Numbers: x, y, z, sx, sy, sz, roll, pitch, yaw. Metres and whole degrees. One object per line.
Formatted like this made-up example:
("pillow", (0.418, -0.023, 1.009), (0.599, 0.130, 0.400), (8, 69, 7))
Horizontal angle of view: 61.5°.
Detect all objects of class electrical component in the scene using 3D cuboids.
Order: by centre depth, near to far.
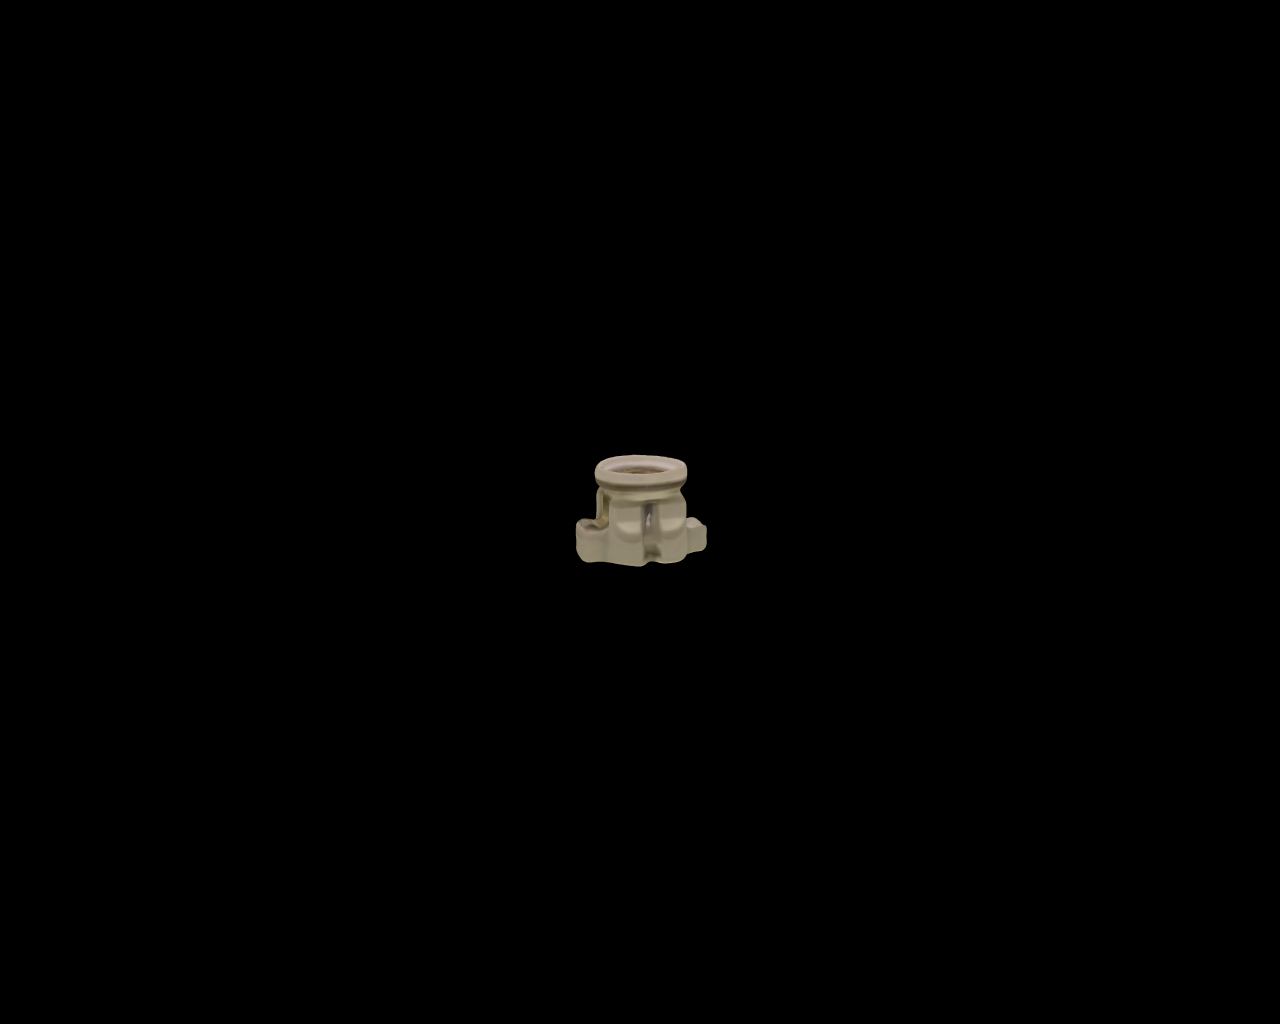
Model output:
("electrical component", (0.001, -0.003, 0.650), (0.078, 0.057, 0.058), (-4, 16, -14))
